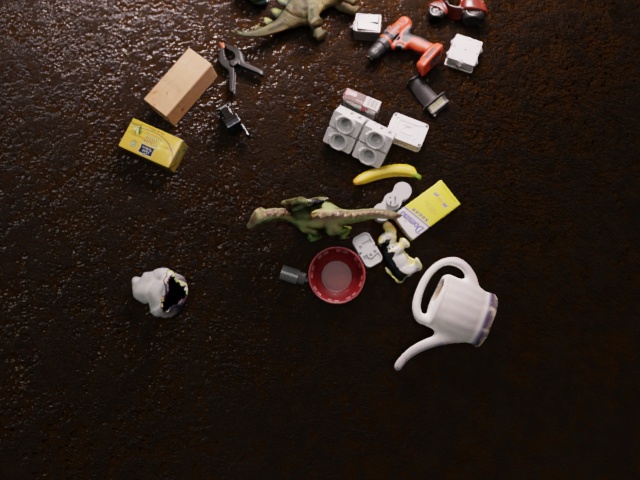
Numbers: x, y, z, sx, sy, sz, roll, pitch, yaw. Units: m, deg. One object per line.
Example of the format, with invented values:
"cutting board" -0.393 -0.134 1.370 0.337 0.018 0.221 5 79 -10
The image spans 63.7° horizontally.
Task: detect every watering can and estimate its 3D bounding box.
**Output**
"watering can" 0.350 0.223 1.404 0.224 0.103 0.350 23 81 4

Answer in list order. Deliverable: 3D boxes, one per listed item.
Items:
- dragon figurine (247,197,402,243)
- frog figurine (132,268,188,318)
"dragon figurine" 0.004 -0.070 1.387 0.409 0.241 0.123 -7 81 13
"frog figurine" -0.456 0.149 1.455 0.159 0.123 0.137 -6 89 37
